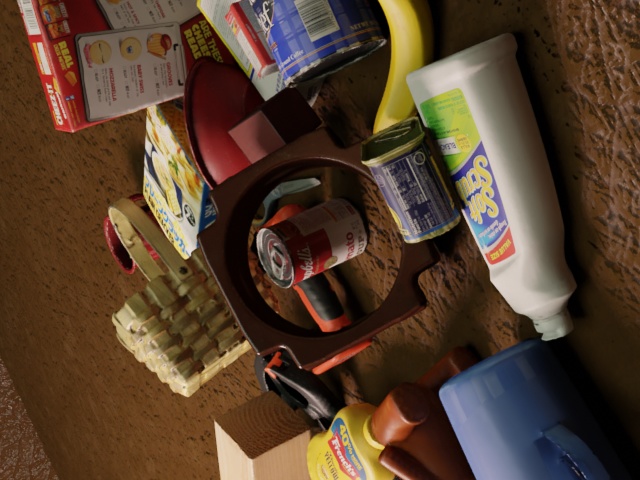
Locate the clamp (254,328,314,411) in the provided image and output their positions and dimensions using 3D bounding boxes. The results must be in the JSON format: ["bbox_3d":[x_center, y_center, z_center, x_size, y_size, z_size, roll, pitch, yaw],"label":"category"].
[{"bbox_3d":[-0.062,0.153,1.418,0.165,0.036,0.210,42,144,37],"label":"clamp"}]

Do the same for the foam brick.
[{"bbox_3d":[-0.047,-0.116,1.092,0.051,0.052,0.078,54,147,-9],"label":"foam brick"}]

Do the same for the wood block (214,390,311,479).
[{"bbox_3d":[-0.069,0.308,1.368,0.090,0.090,0.206,38,141,42],"label":"wood block"}]

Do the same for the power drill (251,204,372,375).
[{"bbox_3d":[-0.020,0.062,1.256,0.188,0.057,0.185,61,159,7],"label":"power drill"}]

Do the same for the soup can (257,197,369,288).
[{"bbox_3d":[-0.008,0.001,1.142,0.069,0.102,0.068,39,141,40],"label":"soup can"}]

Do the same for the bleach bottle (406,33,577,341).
[{"bbox_3d":[0.157,-0.036,0.880,0.103,0.068,0.251,-9,105,64],"label":"bleach bottle"}]

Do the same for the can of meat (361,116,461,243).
[{"bbox_3d":[0.079,-0.052,0.922,0.084,0.057,0.102,63,-171,-14],"label":"can of meat"}]

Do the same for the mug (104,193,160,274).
[{"bbox_3d":[-0.266,-0.017,1.586,0.093,0.081,0.117,33,138,45],"label":"mug"}]

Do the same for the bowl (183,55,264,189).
[{"bbox_3d":[-0.089,-0.128,1.177,0.055,0.162,0.162,-8,108,20],"label":"bowl"}]

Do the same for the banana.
[{"bbox_3d":[0.067,-0.167,0.932,0.037,0.070,0.198,-86,-14,-49],"label":"banana"}]

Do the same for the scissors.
[{"bbox_3d":[-0.059,-0.075,1.263,0.096,0.016,0.202,63,151,6],"label":"scissors"}]

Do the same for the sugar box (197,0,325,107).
[{"bbox_3d":[-0.061,-0.220,1.127,0.176,0.048,0.093,53,150,15],"label":"sugar box"}]

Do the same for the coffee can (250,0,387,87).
[{"bbox_3d":[-0.013,-0.225,0.980,0.103,0.102,0.140,-23,91,62],"label":"coffee can"}]

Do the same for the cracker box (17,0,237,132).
[{"bbox_3d":[-0.216,-0.231,1.202,0.072,0.213,0.164,15,123,57],"label":"cracker box"}]

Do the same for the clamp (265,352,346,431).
[{"bbox_3d":[-0.001,0.205,1.308,0.171,0.039,0.120,42,149,-3],"label":"clamp"}]

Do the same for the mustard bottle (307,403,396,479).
[{"bbox_3d":[0.045,0.237,1.199,0.096,0.058,0.192,67,151,22],"label":"mustard bottle"}]

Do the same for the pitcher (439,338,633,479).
[{"bbox_3d":[0.205,0.209,0.917,0.149,0.144,0.243,-35,76,32],"label":"pitcher"}]

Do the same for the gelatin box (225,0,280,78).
[{"bbox_3d":[-0.037,-0.208,1.048,0.073,0.089,0.030,61,154,10],"label":"gelatin box"}]
